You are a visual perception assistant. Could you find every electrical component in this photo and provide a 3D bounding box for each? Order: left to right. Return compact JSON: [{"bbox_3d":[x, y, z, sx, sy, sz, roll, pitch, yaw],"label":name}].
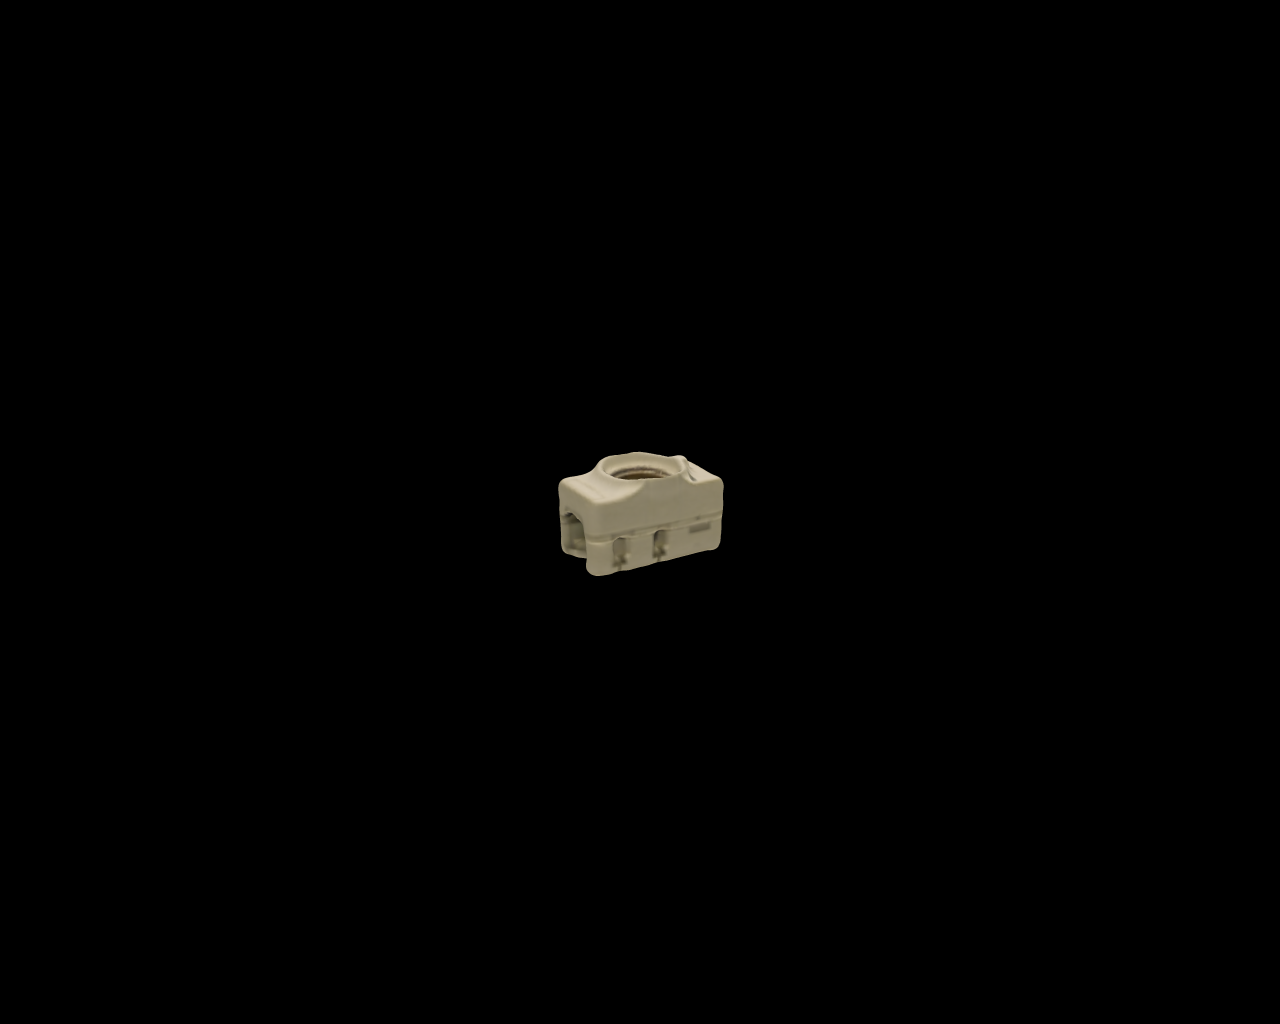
[{"bbox_3d":[0.001,-0.003,0.650,0.090,0.055,0.050,-11,23,-27],"label":"electrical component"}]
